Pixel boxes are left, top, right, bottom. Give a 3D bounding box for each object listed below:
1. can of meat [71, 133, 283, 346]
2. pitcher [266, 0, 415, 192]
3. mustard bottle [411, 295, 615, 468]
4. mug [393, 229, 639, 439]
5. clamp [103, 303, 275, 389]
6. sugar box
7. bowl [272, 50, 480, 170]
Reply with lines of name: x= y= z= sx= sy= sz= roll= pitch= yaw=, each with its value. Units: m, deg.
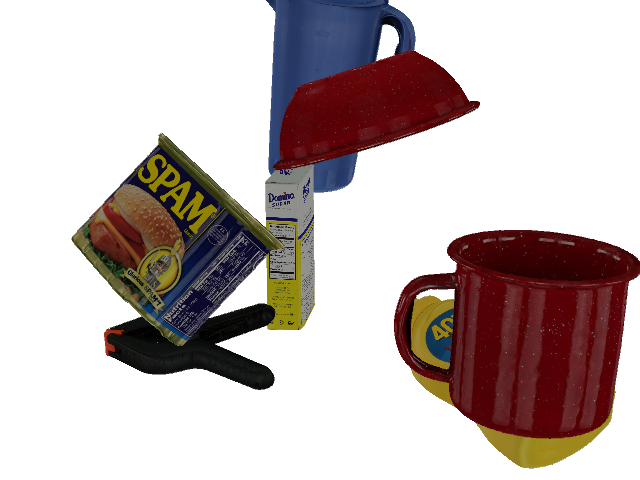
can of meat: x=-0.086 y=-0.001 z=0.624 sx=0.102 sy=0.084 sz=0.057 roll=42 pitch=-2 yaw=37
pitcher: x=0.011 y=-0.184 z=1.285 sx=0.144 sy=0.243 sz=0.149 roll=-7 pitch=29 yaw=-26
mustard bottle: x=0.125 y=0.094 z=0.824 sx=0.096 sy=0.058 sz=0.192 roll=-21 pitch=36 yaw=-27
mug: x=0.094 y=0.045 z=0.528 sx=0.117 sy=0.081 sz=0.093 roll=1 pitch=15 yaw=-3
clamp: x=-0.121 y=0.095 z=1.047 sx=0.171 sy=0.039 sz=0.120 roll=8 pitch=26 yaw=4
sugar box: x=-0.035 y=0.006 z=1.228 sx=0.048 sy=0.176 sz=0.093 roll=1 pitch=17 yaw=10
bowl: x=0.034 y=-0.102 z=0.797 sx=0.162 sy=0.055 sz=0.162 roll=-17 pitch=8 yaw=2
